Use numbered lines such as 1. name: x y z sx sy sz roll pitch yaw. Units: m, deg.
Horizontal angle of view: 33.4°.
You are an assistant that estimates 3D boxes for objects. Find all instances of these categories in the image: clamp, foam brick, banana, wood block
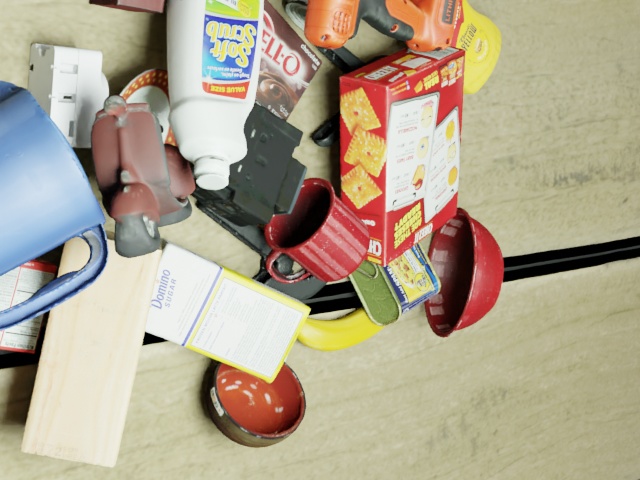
1. clamp: -0.054 0.037 1.192 0.209 0.036 0.164 0 101 -39
2. clamp: 0.052 -0.163 1.234 0.171 0.039 0.120 1 107 -43
3. foam brick: -0.176 -0.255 0.997 0.051 0.053 0.078 2 99 -42
4. banana: 0.038 0.095 1.288 0.197 0.037 0.070 -10 108 -39
5. wood block: -0.215 0.097 1.009 0.090 0.091 0.206 12 93 -11

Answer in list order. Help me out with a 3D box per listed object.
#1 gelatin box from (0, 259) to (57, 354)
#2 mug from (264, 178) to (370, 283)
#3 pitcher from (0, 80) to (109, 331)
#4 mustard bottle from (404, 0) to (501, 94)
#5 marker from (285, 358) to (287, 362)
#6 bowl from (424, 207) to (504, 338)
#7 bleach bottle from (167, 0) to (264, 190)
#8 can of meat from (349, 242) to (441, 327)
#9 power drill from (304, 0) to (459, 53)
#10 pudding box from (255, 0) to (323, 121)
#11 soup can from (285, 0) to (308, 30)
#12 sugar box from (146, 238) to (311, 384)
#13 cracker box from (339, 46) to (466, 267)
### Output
1. gelatin box: -0.292 0.057 0.991 0.073 0.030 0.089 15 91 -44
2. mug: -0.008 0.001 1.150 0.117 0.093 0.081 -46 129 4
3. pitcher: -0.301 -0.003 0.868 0.242 0.149 0.145 -33 141 -12
4. mustard bottle: 0.141 -0.261 1.273 0.191 0.058 0.096 35 76 -41
5. marker: -0.047 0.136 1.224 0.020 0.020 0.121 9 103 -42
6. bowl: 0.182 0.043 1.315 0.055 0.162 0.162 8 96 -15
7. bleach bottle: -0.096 -0.160 1.003 0.102 0.068 0.251 21 55 -39
8. can of meat: 0.088 0.040 1.286 0.083 0.058 0.102 -26 90 -40
9. power drill: 0.067 -0.279 1.112 0.187 0.057 0.184 7 96 -41
10. pudding box: -0.060 -0.189 1.127 0.113 0.039 0.090 44 71 -40
11. soup can: 0.015 -0.276 1.151 0.068 0.069 0.102 40 74 -40
12. sugar box: -0.107 0.074 1.113 0.176 0.048 0.093 27 90 -23
13. cracker box: 0.092 -0.102 1.215 0.163 0.072 0.214 -32 131 -45
